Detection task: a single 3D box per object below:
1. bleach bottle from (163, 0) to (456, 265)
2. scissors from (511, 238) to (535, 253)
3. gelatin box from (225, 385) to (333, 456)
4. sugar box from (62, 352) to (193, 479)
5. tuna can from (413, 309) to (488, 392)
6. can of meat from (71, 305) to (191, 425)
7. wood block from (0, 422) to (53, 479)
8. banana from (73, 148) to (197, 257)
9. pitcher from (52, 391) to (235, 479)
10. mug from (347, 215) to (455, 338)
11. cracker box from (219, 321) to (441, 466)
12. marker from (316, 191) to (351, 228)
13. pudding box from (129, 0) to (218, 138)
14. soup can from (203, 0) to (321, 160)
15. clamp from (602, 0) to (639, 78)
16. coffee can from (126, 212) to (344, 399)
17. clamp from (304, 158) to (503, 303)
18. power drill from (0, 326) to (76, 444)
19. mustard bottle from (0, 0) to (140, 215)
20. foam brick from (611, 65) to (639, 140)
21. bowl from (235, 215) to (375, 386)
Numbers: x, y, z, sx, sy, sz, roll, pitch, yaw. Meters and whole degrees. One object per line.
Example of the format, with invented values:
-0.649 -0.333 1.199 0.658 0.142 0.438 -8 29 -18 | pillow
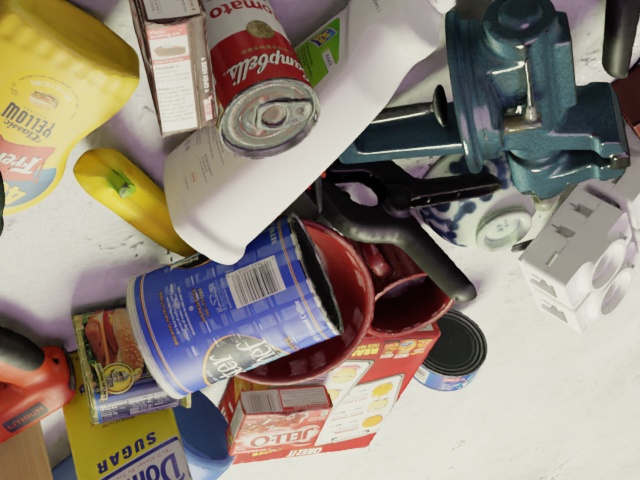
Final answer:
-0.002 -0.095 0.751 0.251 0.102 0.068 -39 132 20 | bleach bottle
0.218 0.008 1.033 0.201 0.016 0.096 -18 159 -41 | scissors
-0.039 0.172 1.016 0.089 0.030 0.073 -1 139 -21 | gelatin box
-0.171 0.173 0.934 0.093 0.176 0.048 -19 145 -7 | sugar box
0.128 0.114 1.107 0.086 0.086 0.034 -9 144 -19 | tuna can
-0.163 0.102 0.915 0.083 0.102 0.057 -11 144 -14 | can of meat
-0.289 0.255 0.946 0.090 0.206 0.090 9 133 -38 | wood block
-0.137 -0.028 0.785 0.037 0.070 0.197 -39 165 0 | banana
-0.196 0.250 1.075 0.145 0.149 0.243 38 111 -26 | pitcher
0.062 0.024 0.958 0.093 0.081 0.117 -33 143 13 | mug
0.002 0.136 1.077 0.164 0.072 0.214 -1 140 -25 | cracker box
-0.006 0.001 0.945 0.020 0.020 0.121 6 134 -35 | marker
-0.093 -0.133 0.642 0.039 0.113 0.090 -14 143 -10 | pudding box
-0.048 -0.112 0.703 0.068 0.102 0.068 -15 144 -12 | soup can
0.235 -0.205 0.803 0.209 0.036 0.165 13 130 -42 | clamp
-0.065 0.051 0.832 0.140 0.103 0.102 -22 145 7 | coffee can
0.065 -0.017 0.870 0.171 0.120 0.039 11 148 -6 | clamp
-0.305 0.107 0.876 0.184 0.057 0.187 -30 144 8 | power drill
-0.208 -0.070 0.702 0.096 0.058 0.192 27 123 -32 | mustard bottle
0.301 -0.125 0.930 0.078 0.051 0.053 -33 145 13 | foam brick
-0.035 0.043 0.917 0.162 0.055 0.162 -1 115 -2 | bowl
